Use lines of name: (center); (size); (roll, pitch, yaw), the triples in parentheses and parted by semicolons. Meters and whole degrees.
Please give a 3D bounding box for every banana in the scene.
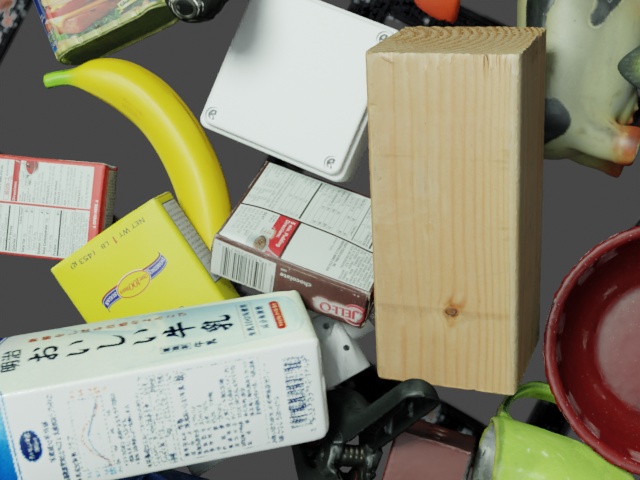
banana: (-0.112, -0.063, 0.765); (0.070, 0.037, 0.198); (-41, 83, 14)

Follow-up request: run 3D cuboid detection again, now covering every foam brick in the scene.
foam brick: (0.071, 0.150, 0.700); (0.053, 0.078, 0.051); (16, 90, 9)

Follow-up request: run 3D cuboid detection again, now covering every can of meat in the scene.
can of meat: (-0.159, -0.183, 0.770); (0.102, 0.057, 0.084); (-23, 86, 10)

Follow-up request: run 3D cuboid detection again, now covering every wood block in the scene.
wood block: (0.085, -0.021, 0.655); (0.091, 0.090, 0.206); (5, 112, 20)

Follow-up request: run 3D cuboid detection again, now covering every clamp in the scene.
clamp: (0.023, 0.127, 0.667); (0.039, 0.172, 0.120); (21, 93, -23)

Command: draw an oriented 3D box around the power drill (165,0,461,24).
power drill: (0.003, -0.191, 0.696); (0.187, 0.057, 0.184); (10, 47, 6)

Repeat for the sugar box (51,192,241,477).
sugar box: (-0.095, 0.066, 0.733); (0.093, 0.048, 0.176); (-34, 91, 12)

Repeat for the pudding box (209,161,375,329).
pudding box: (-0.005, 0.001, 0.716); (0.113, 0.090, 0.039); (21, 134, 10)

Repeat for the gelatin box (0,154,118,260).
gelatin box: (-0.197, -0.022, 0.784); (0.089, 0.030, 0.073); (6, 90, 11)

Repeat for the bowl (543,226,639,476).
bowl: (0.224, 0.070, 0.683); (0.162, 0.055, 0.162); (-1, 85, 9)

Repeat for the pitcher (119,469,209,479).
pitcher: (-0.201, 0.194, 0.729); (0.243, 0.145, 0.149); (18, 83, 17)
